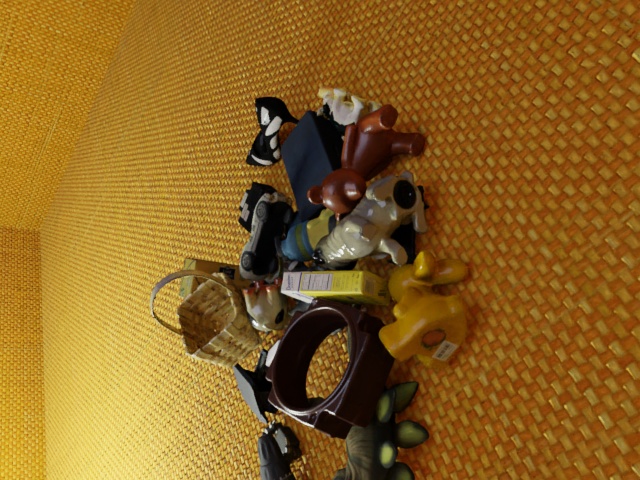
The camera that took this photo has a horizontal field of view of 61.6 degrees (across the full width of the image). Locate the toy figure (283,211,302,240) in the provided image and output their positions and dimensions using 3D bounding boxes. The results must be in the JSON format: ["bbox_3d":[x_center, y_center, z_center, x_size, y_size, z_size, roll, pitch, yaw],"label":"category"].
[{"bbox_3d":[-0.068,-0.023,1.194,0.154,0.064,0.057,-24,105,51],"label":"toy figure"}]

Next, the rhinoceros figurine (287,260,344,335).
[{"bbox_3d":[-0.012,0.109,1.080,0.191,0.073,0.112,45,117,46],"label":"rhinoceros figurine"}]

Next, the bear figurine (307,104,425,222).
[{"bbox_3d":[0.076,-0.128,0.955,0.132,0.120,0.196,8,64,56],"label":"bear figurine"}]

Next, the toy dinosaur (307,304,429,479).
[{"bbox_3d":[0.077,0.291,0.911,0.198,0.105,0.471,-34,52,33],"label":"toy dinosaur"}]

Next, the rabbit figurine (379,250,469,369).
[{"bbox_3d":[0.155,0.091,0.848,0.173,0.122,0.162,-110,37,-59],"label":"rabbit figurine"}]

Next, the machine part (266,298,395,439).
[{"bbox_3d":[0.012,0.206,0.893,0.202,0.087,0.201,10,70,50],"label":"machine part"}]

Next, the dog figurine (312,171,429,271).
[{"bbox_3d":[0.075,-0.030,0.923,0.172,0.121,0.191,-52,20,-25],"label":"dog figurine"}]

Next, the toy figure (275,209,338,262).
[{"bbox_3d":[0.000,-0.002,1.062,0.180,0.082,0.089,-23,79,20],"label":"toy figure"}]

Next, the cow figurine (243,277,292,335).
[{"bbox_3d":[-0.100,0.144,1.122,0.195,0.086,0.127,-24,-72,-86],"label":"cow figurine"}]

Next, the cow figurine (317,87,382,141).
[{"bbox_3d":[0.048,-0.258,1.102,0.168,0.068,0.098,39,118,49],"label":"cow figurine"}]

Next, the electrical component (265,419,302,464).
[{"bbox_3d":[-0.080,0.420,1.112,0.102,0.045,0.078,46,116,46],"label":"electrical component"}]

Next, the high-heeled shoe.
[{"bbox_3d":[-0.150,-0.250,1.279,0.249,0.145,0.086,-32,57,41],"label":"high-heeled shoe"}]

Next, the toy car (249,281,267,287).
[{"bbox_3d":[-0.143,0.104,1.264,0.089,0.053,0.202,-8,74,47],"label":"toy car"}]

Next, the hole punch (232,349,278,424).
[{"bbox_3d":[-0.128,0.315,1.181,0.142,0.092,0.115,28,133,48],"label":"hole punch"}]

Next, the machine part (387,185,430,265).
[{"bbox_3d":[0.150,-0.024,0.939,0.084,0.039,0.139,-6,75,45],"label":"machine part"}]

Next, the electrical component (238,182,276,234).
[{"bbox_3d":[-0.142,-0.073,1.299,0.134,0.058,0.114,43,113,47],"label":"electrical component"}]

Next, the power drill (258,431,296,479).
[{"bbox_3d":[-0.109,0.518,1.080,0.207,0.086,0.232,-40,69,36],"label":"power drill"}]

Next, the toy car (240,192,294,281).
[{"bbox_3d":[-0.115,-0.007,1.144,0.056,0.073,0.201,35,111,52],"label":"toy car"}]

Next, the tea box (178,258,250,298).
[{"bbox_3d":[-0.243,0.102,1.293,0.068,0.169,0.098,6,87,53],"label":"tea box"}]

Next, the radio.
[{"bbox_3d":[-0.003,-0.148,1.132,0.131,0.073,0.230,-46,48,36],"label":"radio"}]
